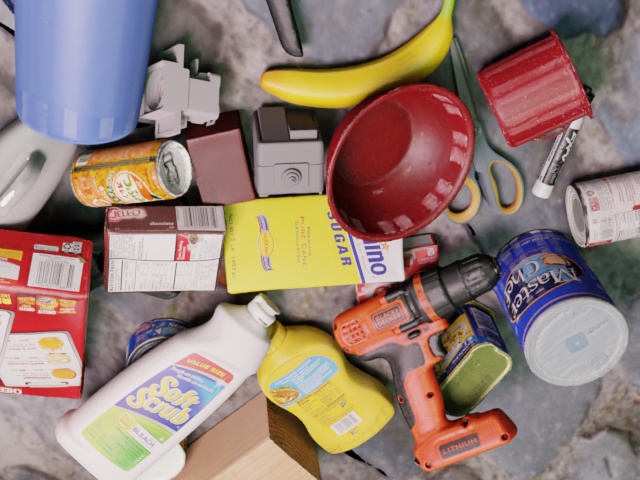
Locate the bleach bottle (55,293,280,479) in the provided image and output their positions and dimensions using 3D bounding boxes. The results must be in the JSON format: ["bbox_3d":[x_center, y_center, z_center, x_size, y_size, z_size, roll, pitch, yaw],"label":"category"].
[{"bbox_3d":[-0.146,0.141,1.087,0.251,0.068,0.102,-43,102,9],"label":"bleach bottle"}]

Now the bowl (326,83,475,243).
[{"bbox_3d":[0.064,-0.080,0.997,0.161,0.055,0.162,-17,127,-24],"label":"bowl"}]

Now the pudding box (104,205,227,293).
[{"bbox_3d":[-0.150,0.010,1.020,0.113,0.039,0.090,1,139,-13],"label":"pudding box"}]

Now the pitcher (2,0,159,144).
[{"bbox_3d":[-0.204,-0.212,0.896,0.144,0.149,0.243,-3,124,-23],"label":"pitcher"}]

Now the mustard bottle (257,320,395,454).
[{"bbox_3d":[-0.011,0.147,1.151,0.096,0.058,0.191,-35,118,18],"label":"mustard bottle"}]

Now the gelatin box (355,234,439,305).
[{"bbox_3d":[0.081,0.037,1.116,0.089,0.030,0.073,-8,120,-2],"label":"gelatin box"}]

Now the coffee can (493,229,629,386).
[{"bbox_3d":[0.241,0.067,1.089,0.102,0.140,0.103,-3,120,-6],"label":"coffee can"}]

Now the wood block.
[{"bbox_3d":[-0.108,0.275,1.193,0.206,0.091,0.090,-38,117,14],"label":"wood block"}]

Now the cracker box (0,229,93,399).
[{"bbox_3d":[-0.305,0.072,1.022,0.164,0.072,0.214,7,145,-10],"label":"cracker box"}]

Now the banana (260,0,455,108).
[{"bbox_3d":[0.045,-0.162,0.999,0.198,0.037,0.069,-23,100,5],"label":"banana"}]

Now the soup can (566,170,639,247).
[{"bbox_3d":[0.309,-0.034,1.083,0.102,0.068,0.068,-11,120,-1],"label":"soup can"}]

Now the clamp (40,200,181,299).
[{"bbox_3d":[-0.222,0.026,1.069,0.171,0.039,0.120,-15,116,3],"label":"clamp"}]

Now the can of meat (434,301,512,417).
[{"bbox_3d":[0.153,0.128,1.146,0.057,0.084,0.102,29,112,-21],"label":"can of meat"}]

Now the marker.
[{"bbox_3d":[0.244,-0.098,1.067,0.020,0.020,0.121,12,117,-14],"label":"marker"}]

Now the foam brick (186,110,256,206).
[{"bbox_3d":[-0.095,-0.077,1.019,0.053,0.051,0.078,-11,120,0],"label":"foam brick"}]

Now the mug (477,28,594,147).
[{"bbox_3d":[0.204,-0.133,1.009,0.081,0.093,0.117,-25,145,12],"label":"mug"}]

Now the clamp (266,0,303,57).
[{"bbox_3d":[-0.047,-0.266,0.925,0.209,0.036,0.165,28,113,-18],"label":"clamp"}]

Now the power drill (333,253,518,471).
[{"bbox_3d":[0.126,0.123,1.074,0.185,0.057,0.187,-26,86,21],"label":"power drill"}]

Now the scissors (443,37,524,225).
[{"bbox_3d":[0.137,-0.094,1.056,0.096,0.016,0.201,-32,119,6],"label":"scissors"}]

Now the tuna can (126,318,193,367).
[{"bbox_3d":[-0.164,0.128,1.135,0.086,0.034,0.086,-3,120,-6],"label":"tuna can"}]

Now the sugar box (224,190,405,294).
[{"bbox_3d":[-0.007,0.001,1.057,0.176,0.048,0.093,-5,90,-3],"label":"sugar box"}]
